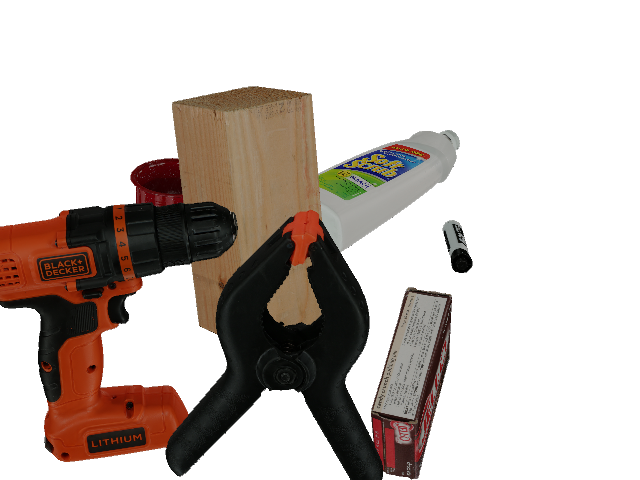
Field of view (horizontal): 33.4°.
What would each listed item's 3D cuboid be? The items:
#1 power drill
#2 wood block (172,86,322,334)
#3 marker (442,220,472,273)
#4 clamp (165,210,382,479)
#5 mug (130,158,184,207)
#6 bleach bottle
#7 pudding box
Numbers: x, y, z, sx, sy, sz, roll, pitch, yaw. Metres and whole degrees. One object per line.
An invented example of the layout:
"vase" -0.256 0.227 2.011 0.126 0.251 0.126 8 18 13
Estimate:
"power drill" -0.143 0.062 0.765 0.184 0.188 0.057 -7 26 -4
"wood block" -0.059 -0.023 0.929 0.090 0.206 0.091 -18 22 -36
"marker" 0.128 0.005 1.000 0.020 0.020 0.121 0 16 3
"clamp" -0.027 0.066 0.563 0.120 0.171 0.039 -3 25 -3
"mug" -0.156 -0.037 1.139 0.093 0.081 0.117 -3 29 -13
"bleach bottle" 0.074 -0.076 1.287 0.103 0.068 0.250 28 45 35
"pudding box" 0.068 0.105 0.790 0.039 0.113 0.090 10 -36 11
